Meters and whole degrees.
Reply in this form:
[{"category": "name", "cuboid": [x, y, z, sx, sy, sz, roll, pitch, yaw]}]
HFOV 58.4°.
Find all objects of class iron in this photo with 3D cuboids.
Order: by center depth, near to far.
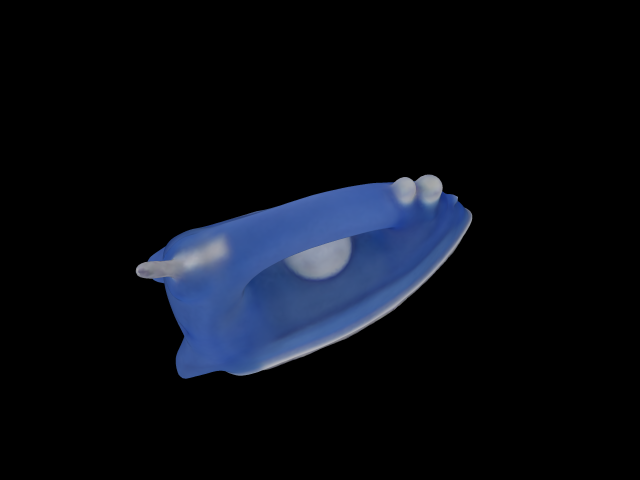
[{"category": "iron", "cuboid": [0.004, 0.001, 0.400, 0.258, 0.141, 0.118, -21, 72, -7]}]
